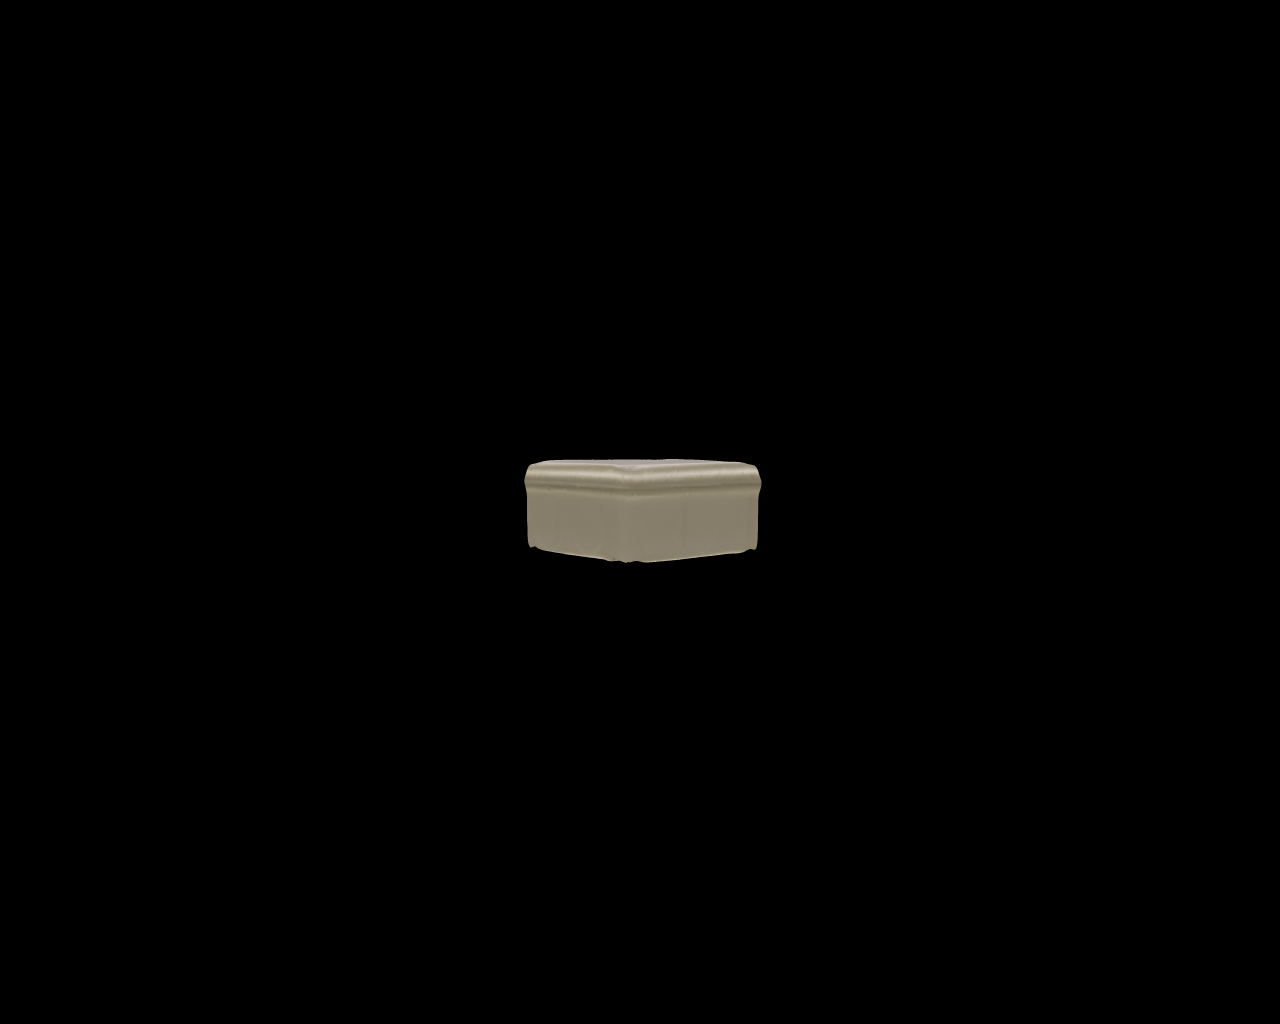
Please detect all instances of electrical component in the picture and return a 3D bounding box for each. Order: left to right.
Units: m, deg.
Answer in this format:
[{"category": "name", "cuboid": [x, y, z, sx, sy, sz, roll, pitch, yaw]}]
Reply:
[{"category": "electrical component", "cuboid": [0.001, -0.003, 0.650, 0.109, 0.056, 0.108, -3, 5, -37]}]
